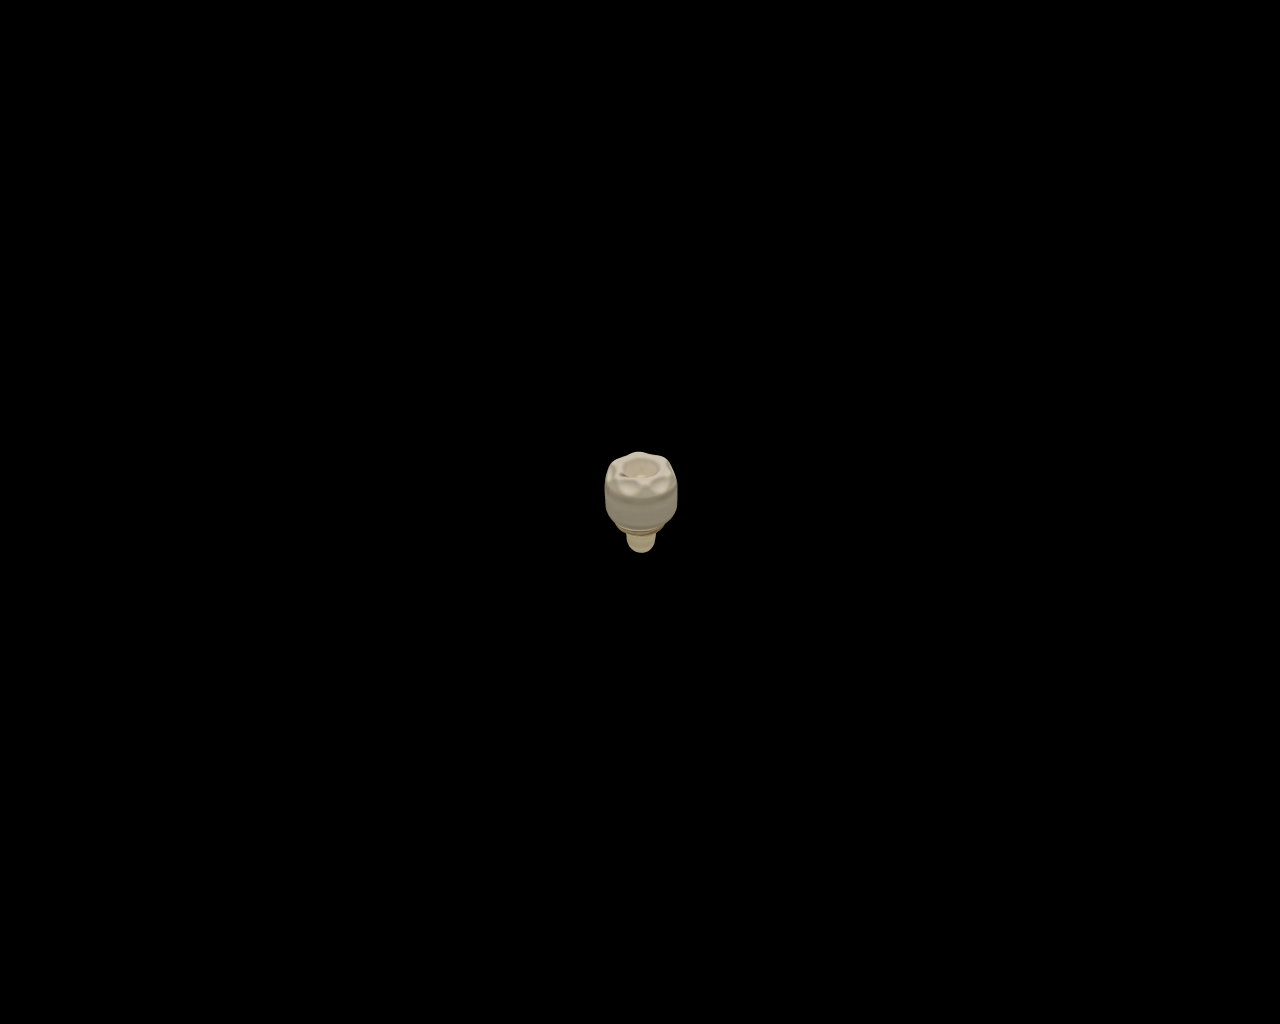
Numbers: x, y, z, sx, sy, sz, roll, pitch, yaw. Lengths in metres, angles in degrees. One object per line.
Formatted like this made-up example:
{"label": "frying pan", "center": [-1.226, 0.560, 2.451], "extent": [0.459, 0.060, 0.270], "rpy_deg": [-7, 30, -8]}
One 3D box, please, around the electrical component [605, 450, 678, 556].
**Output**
{"label": "electrical component", "center": [0.001, -0.003, 0.650], "extent": [0.043, 0.062, 0.043], "rpy_deg": [0, 35, 0]}
